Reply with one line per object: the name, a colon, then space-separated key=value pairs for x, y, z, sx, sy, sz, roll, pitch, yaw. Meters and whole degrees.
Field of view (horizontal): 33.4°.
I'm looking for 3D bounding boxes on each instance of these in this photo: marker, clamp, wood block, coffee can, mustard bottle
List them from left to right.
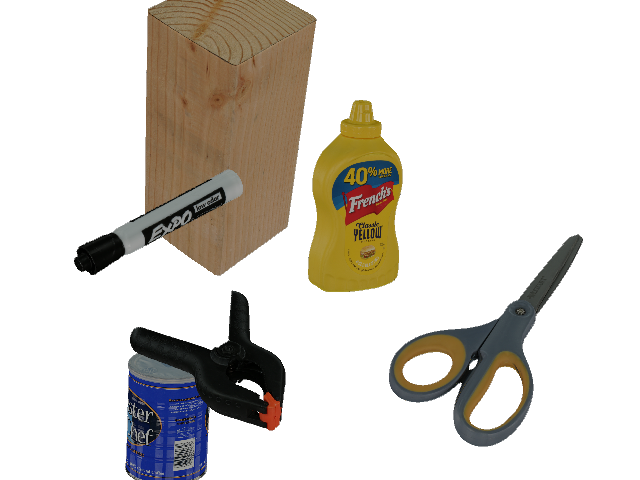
marker: x=-0.098 y=-0.012 z=0.652 sx=0.120 sy=0.020 sz=0.020 roll=-31 pitch=19 yaw=-34
coffee can: x=-0.187 y=0.216 z=1.314 sx=0.103 sy=0.140 sz=0.103 roll=4 pitch=14 yaw=-1
wood block: x=-0.075 y=-0.087 z=0.828 sx=0.090 sy=0.206 sz=0.090 roll=34 pitch=49 yaw=24
clamp: x=-0.079 y=0.104 z=0.964 sx=0.120 sy=0.039 sz=0.172 roll=-32 pitch=49 yaw=-30
mustard bottle: x=0.038 y=-0.046 z=1.085 sx=0.096 sy=0.192 sz=0.058 roll=-7 pitch=19 yaw=-26

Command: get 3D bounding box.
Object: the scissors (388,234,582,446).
scissors: x=0.107 y=0.050 z=0.686 sx=0.096 sy=0.016 sz=0.201 roll=11 pitch=41 yaw=15
